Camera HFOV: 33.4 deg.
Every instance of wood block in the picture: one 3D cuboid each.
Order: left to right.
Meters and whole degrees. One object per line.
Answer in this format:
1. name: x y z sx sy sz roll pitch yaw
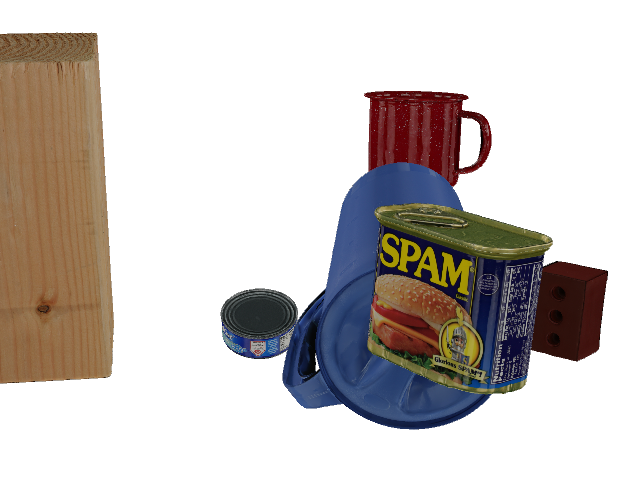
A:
1. wood block: -0.183 -0.021 0.680 0.090 0.206 0.090 -2 22 -9

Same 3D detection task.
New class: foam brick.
1. foam brick: 0.224 0.063 0.971 0.053 0.078 0.051 12 17 35

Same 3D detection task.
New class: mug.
1. mug: 0.096 -0.089 0.953 0.117 0.081 0.093 6 13 22

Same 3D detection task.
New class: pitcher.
1. pitcher: 0.058 0.033 0.835 0.149 0.145 0.242 10 24 -2

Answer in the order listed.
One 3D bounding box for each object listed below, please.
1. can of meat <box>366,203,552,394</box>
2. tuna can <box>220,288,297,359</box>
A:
1. can of meat: 0.073 0.031 0.596 0.057 0.084 0.102 -7 18 -40
2. tuna can: -0.068 0.093 1.190 0.086 0.034 0.086 1 36 -1
